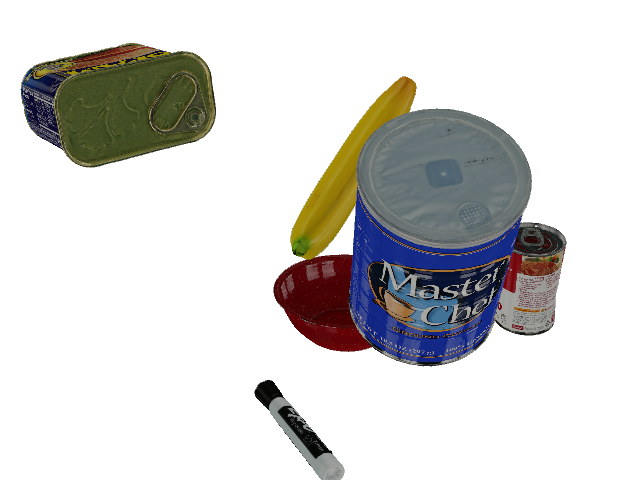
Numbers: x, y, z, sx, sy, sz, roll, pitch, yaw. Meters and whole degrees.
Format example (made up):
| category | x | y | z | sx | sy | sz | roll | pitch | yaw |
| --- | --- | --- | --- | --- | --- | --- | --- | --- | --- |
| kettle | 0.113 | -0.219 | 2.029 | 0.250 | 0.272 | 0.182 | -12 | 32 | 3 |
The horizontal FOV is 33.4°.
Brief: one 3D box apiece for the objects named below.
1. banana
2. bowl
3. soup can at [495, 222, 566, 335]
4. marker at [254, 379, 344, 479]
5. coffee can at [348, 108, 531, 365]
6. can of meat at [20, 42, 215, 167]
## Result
| category | x | y | z | sx | sy | sz | roll | pitch | yaw |
| --- | --- | --- | --- | --- | --- | --- | --- | --- | --- |
| banana | 0.025 | -0.053 | 0.906 | 0.037 | 0.197 | 0.070 | 36 | -24 | -12 |
| bowl | 0.028 | 0.076 | 1.184 | 0.162 | 0.055 | 0.162 | 1 | 28 | -1 |
| soup can | 0.221 | 0.041 | 1.135 | 0.068 | 0.102 | 0.068 | 0 | 30 | 0 |
| marker | -0.019 | 0.144 | 0.821 | 0.020 | 0.020 | 0.121 | 0 | 26 | -32 |
| coffee can | 0.071 | 0.001 | 0.678 | 0.103 | 0.103 | 0.140 | 0 | -36 | -1 |
| can of meat | -0.131 | -0.090 | 0.677 | 0.101 | 0.057 | 0.084 | -18 | 23 | -27 |
